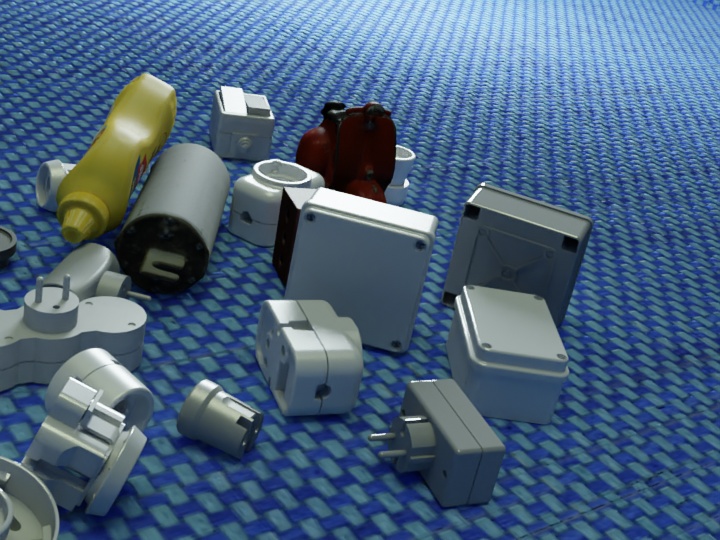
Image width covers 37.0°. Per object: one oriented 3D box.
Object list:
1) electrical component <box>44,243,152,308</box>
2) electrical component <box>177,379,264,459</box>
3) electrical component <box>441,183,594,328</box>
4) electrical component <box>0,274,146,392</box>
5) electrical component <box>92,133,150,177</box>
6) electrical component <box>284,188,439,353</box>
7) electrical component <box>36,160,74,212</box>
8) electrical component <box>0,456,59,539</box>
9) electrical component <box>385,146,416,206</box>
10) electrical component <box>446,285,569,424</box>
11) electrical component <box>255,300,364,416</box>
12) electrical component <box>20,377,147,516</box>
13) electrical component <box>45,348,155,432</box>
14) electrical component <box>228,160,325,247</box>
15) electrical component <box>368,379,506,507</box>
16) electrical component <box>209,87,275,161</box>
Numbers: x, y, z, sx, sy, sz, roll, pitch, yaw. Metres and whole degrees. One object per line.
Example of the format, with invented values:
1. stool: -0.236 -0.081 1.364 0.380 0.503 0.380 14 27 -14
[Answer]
1. electrical component: -0.203 0.018 0.832 0.079 0.043 0.077 14 26 3
2. electrical component: -0.093 0.101 0.718 0.046 0.040 0.040 25 28 13
3. electrical component: 0.138 -0.007 0.957 0.109 0.108 0.056 20 29 15
4. electrical component: -0.217 0.036 0.753 0.138 0.073 0.052 -6 31 -32
5. electrical component: -0.239 -0.116 1.089 0.062 0.048 0.048 36 34 27
6. electrical component: 0.000 0.000 0.882 0.109 0.108 0.056 14 23 5
7. electrical component: -0.266 -0.076 0.994 0.055 0.048 0.066 2 26 -36
8. electrical component: -0.212 0.146 0.572 0.099 0.064 0.099 18 33 -12
9. electrical component: 0.033 -0.102 1.163 0.045 0.055 0.045 10 26 -5
10. electrical component: 0.116 0.065 0.859 0.078 0.057 0.113 9 26 -7
11. electrical component: -0.036 0.064 0.799 0.059 0.053 0.095 0 28 -23
12. electrical component: -0.164 0.109 0.636 0.057 0.078 0.058 30 24 -8
13. electrical component: -0.167 0.086 0.698 0.047 0.055 0.055 31 32 28
14. electrical component: -0.079 -0.068 1.040 0.054 0.059 0.095 25 29 25
15. electrical component: 0.043 0.117 0.732 0.076 0.047 0.083 0 29 -24
16. electrical component: -0.132 -0.162 1.206 0.062 0.061 0.096 4 27 -16
